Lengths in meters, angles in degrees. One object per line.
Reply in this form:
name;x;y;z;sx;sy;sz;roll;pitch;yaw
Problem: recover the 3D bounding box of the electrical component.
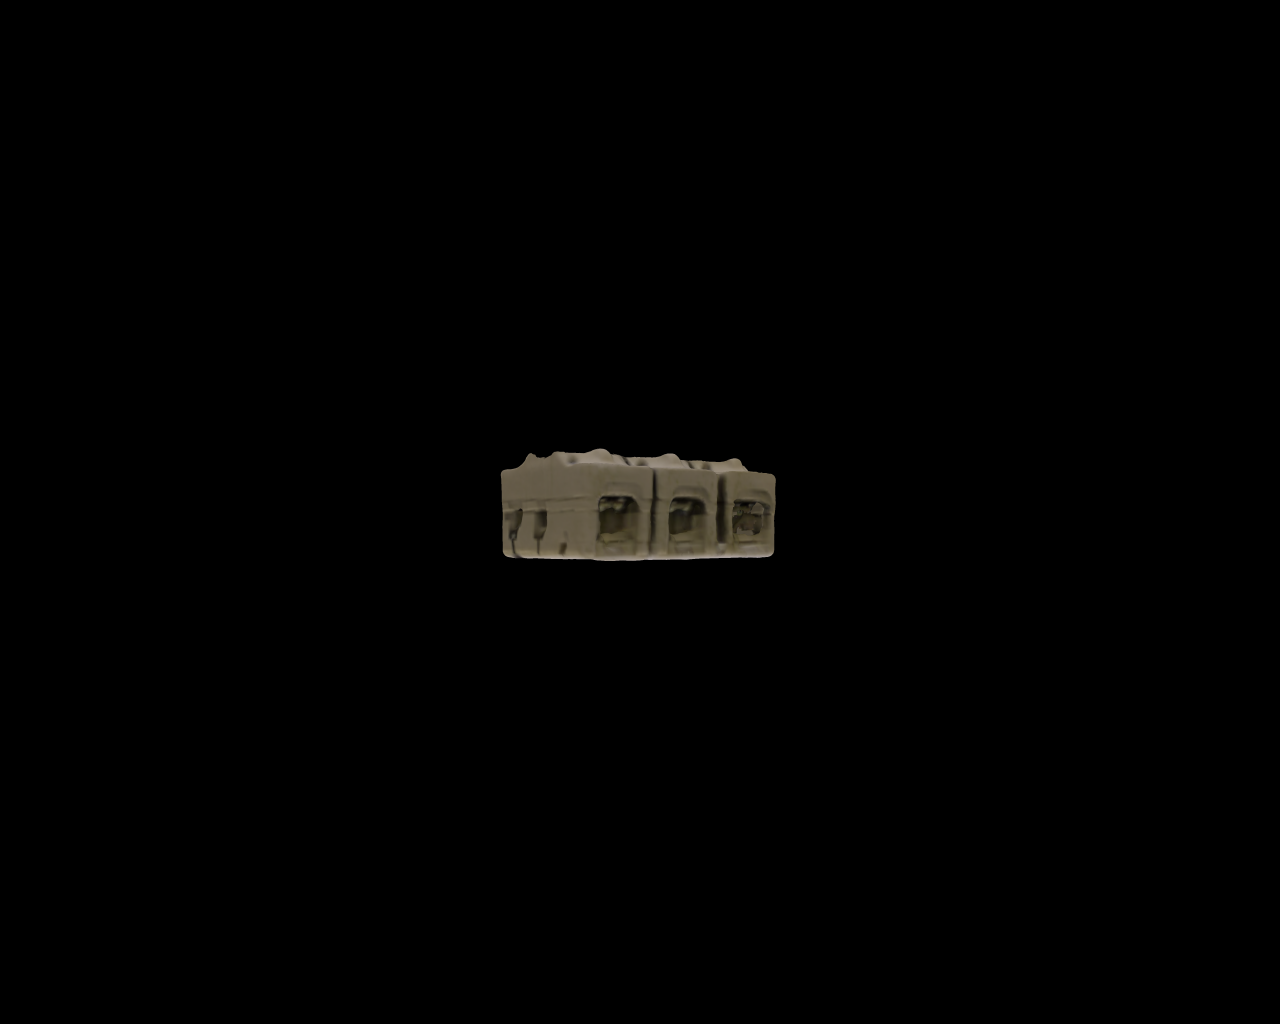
electrical component;0.001;-0.003;0.650;0.150;0.061;0.089;2;-2;-40
